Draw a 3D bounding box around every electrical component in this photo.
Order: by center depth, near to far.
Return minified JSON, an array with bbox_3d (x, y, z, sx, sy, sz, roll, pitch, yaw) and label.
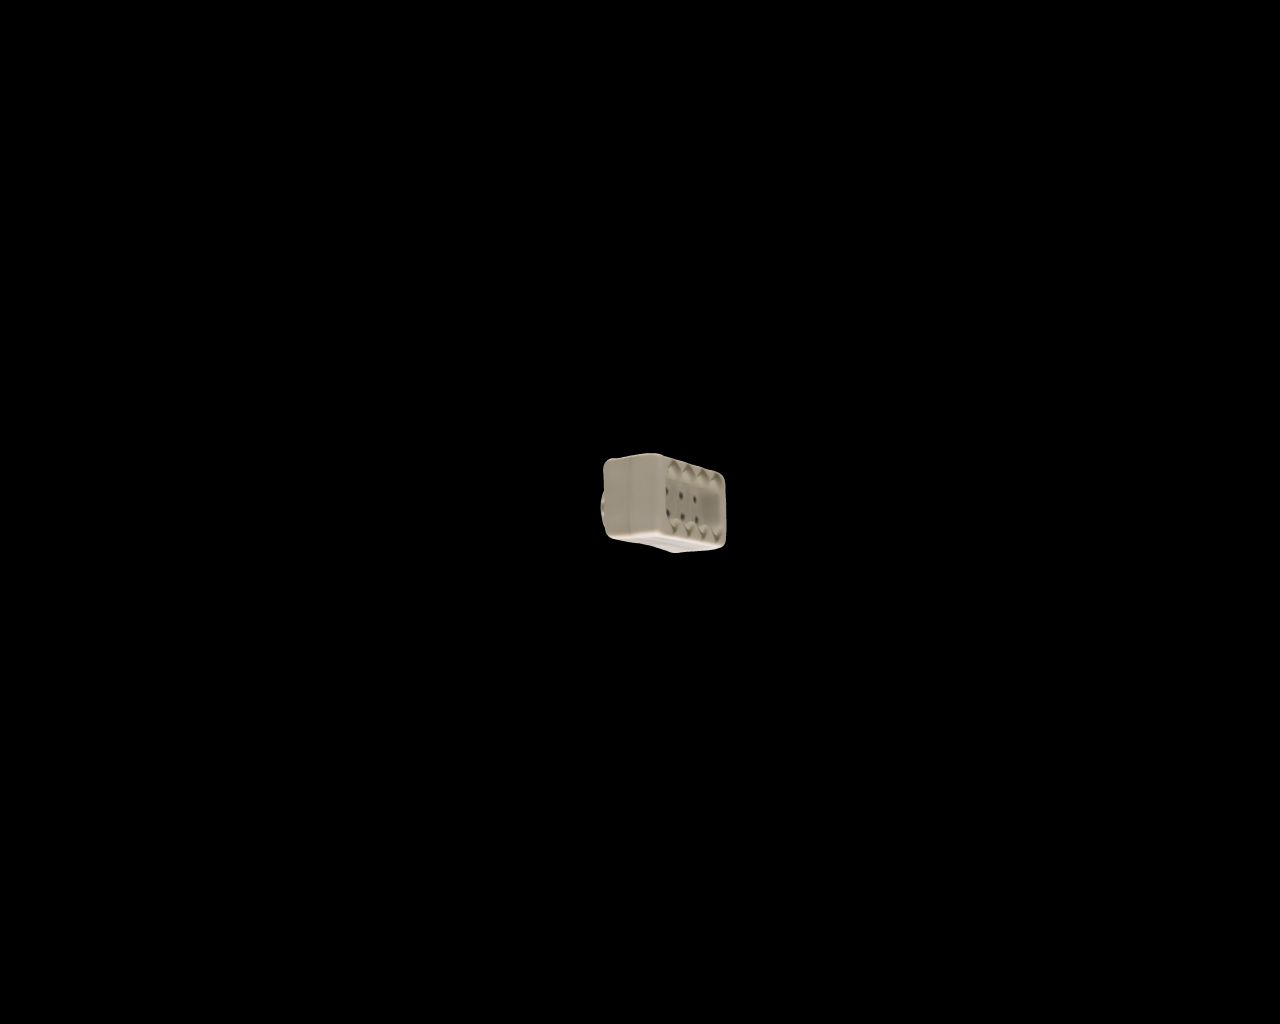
[{"bbox_3d":[0.001,-0.003,0.650,0.075,0.047,0.083,-6,-11,31],"label":"electrical component"}]
